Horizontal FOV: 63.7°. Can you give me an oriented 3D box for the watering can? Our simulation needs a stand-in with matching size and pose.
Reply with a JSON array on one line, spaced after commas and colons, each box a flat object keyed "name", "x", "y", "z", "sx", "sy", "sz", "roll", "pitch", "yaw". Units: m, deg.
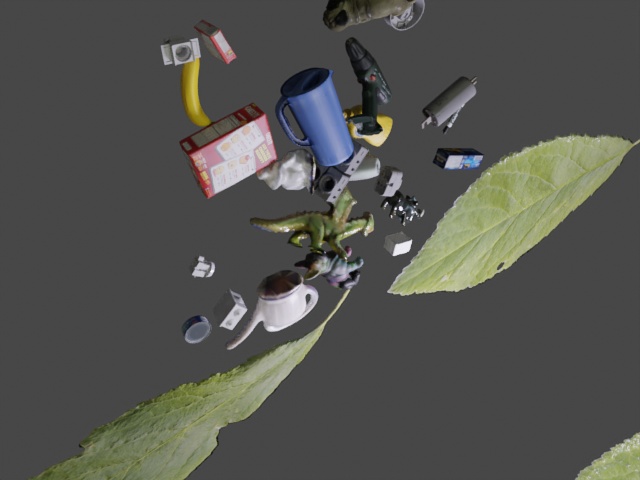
[{"name": "watering can", "x": -0.160, "y": 0.226, "z": 1.686, "sx": 0.350, "sy": 0.106, "sz": 0.219, "roll": -23, "pitch": 133, "yaw": -21}]

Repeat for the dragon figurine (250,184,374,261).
[{"name": "dragon figurine", "x": 0.005, "y": -0.080, "z": 1.594, "sx": 0.407, "sy": 0.122, "sz": 0.244, "roll": 24, "pitch": 82, "yaw": -27}]

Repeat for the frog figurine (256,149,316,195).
[{"name": "frog figurine", "x": -0.095, "y": -0.191, "z": 1.423, "sx": 0.159, "sy": 0.125, "sz": 0.135, "roll": 2, "pitch": 159, "yaw": -6}]
